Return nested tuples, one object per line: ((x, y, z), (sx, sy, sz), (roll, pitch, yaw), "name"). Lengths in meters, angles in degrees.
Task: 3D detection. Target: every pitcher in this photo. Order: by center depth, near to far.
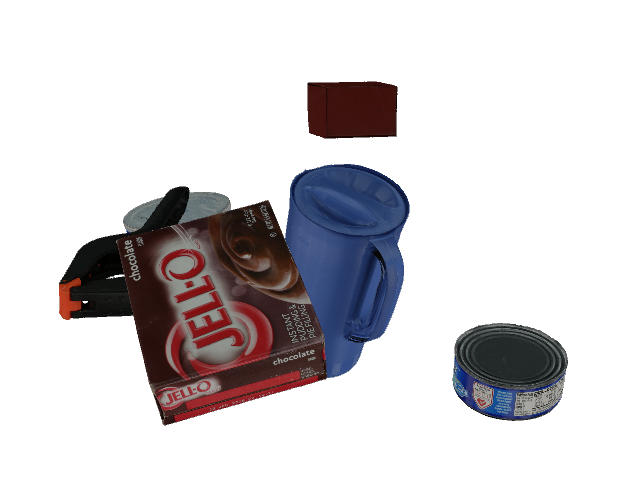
((0.019, 0.048, 1.225), (0.145, 0.243, 0.149), (15, 38, 5), "pitcher")

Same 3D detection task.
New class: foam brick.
((0.031, -0.130, 1.059), (0.078, 0.051, 0.053), (-4, 14, -20), "foam brick")

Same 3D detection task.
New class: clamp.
((-0.132, 0.009, 0.820), (0.171, 0.039, 0.120), (-18, 36, -34), "clamp")

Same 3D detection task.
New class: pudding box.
((-0.055, 0.036, 0.571), (0.090, 0.039, 0.113), (-15, 43, -10), "pudding box")

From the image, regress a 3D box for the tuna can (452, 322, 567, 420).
((0.145, 0.100, 0.821), (0.086, 0.034, 0.086), (0, 29, 0), "tuna can")

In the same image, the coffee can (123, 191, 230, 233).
((-0.126, 0.035, 1.032), (0.103, 0.140, 0.103), (-8, 20, 3), "coffee can")
